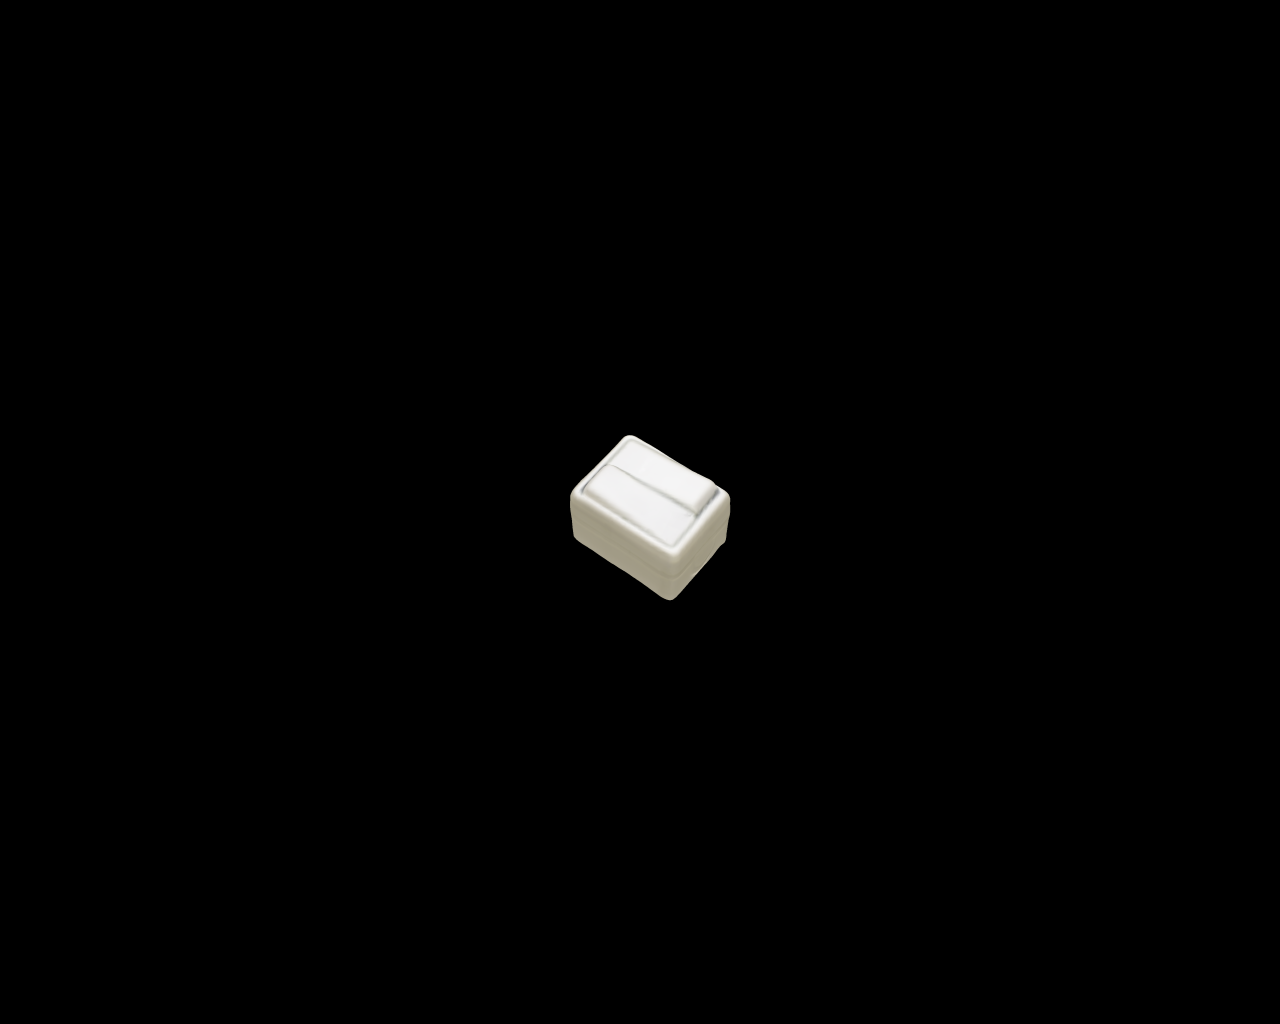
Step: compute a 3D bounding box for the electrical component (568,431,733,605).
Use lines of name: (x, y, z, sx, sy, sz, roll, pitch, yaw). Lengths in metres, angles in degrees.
electrical component: (0.001, -0.003, 0.650, 0.096, 0.062, 0.061, 33, -29, 21)
